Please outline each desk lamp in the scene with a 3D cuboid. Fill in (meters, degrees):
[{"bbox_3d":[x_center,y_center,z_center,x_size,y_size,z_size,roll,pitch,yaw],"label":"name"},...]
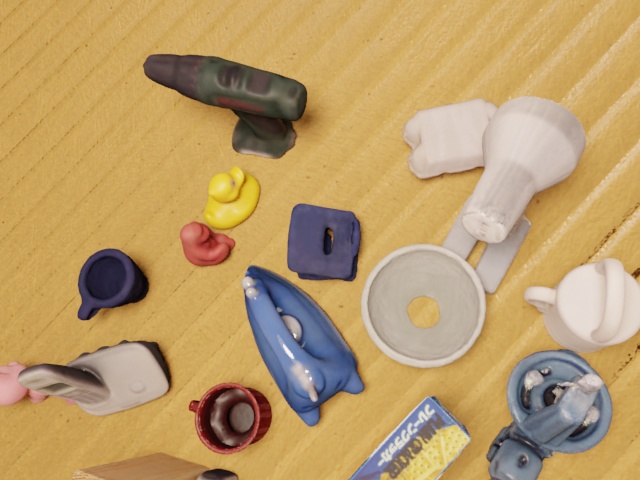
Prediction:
[{"bbox_3d":[0.238,-0.052,0.740,0.117,0.214,0.203,27,82,18],"label":"desk lamp"}]

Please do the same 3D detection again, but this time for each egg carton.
[{"bbox_3d":[0.201,-0.149,0.850,0.150,0.069,0.107,-11,73,9],"label":"egg carton"}]

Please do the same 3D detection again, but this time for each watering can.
[{"bbox_3d":[0.344,0.078,0.692,0.172,0.194,0.101,-12,73,9],"label":"watering can"}]

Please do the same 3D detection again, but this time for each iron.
[{"bbox_3d":[-0.053,0.124,0.793,0.118,0.142,0.258,-37,71,1],"label":"iron"}]

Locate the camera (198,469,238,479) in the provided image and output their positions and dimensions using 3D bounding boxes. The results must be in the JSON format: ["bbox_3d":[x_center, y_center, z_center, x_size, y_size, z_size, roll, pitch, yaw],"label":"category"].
[{"bbox_3d":[-0.117,0.393,0.756,0.136,0.101,0.143,9,77,14],"label":"camera"}]

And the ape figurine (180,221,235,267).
[{"bbox_3d":[-0.184,0.001,0.881,0.076,0.092,0.077,-32,71,2],"label":"ape figurine"}]

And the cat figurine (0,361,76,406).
[{"bbox_3d":[-0.443,0.216,0.865,0.127,0.118,0.067,-5,74,11],"label":"cat figurine"}]

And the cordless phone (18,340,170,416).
[{"bbox_3d":[-0.313,0.192,0.808,0.147,0.185,0.094,-22,72,6],"label":"cordless phone"}]

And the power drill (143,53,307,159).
[{"bbox_3d":[-0.122,-0.201,0.860,0.229,0.209,0.076,10,77,15],"label":"power drill"}]

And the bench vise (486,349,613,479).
[{"bbox_3d":[0.269,0.220,0.656,0.121,0.220,0.207,14,78,16],"label":"bench vise"}]

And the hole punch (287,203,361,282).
[{"bbox_3d":[0.008,0.003,0.840,0.101,0.091,0.109,1,75,13],"label":"hole punch"}]

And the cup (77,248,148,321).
[{"bbox_3d":[-0.316,0.078,0.887,0.091,0.095,0.118,30,83,18],"label":"cup"}]

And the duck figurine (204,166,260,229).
[{"bbox_3d":[-0.148,-0.070,0.896,0.077,0.086,0.104,39,86,19],"label":"duck figurine"}]

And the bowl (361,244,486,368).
[{"bbox_3d":[0.143,0.094,0.795,0.167,0.075,0.167,-3,75,11],"label":"bowl"}]
